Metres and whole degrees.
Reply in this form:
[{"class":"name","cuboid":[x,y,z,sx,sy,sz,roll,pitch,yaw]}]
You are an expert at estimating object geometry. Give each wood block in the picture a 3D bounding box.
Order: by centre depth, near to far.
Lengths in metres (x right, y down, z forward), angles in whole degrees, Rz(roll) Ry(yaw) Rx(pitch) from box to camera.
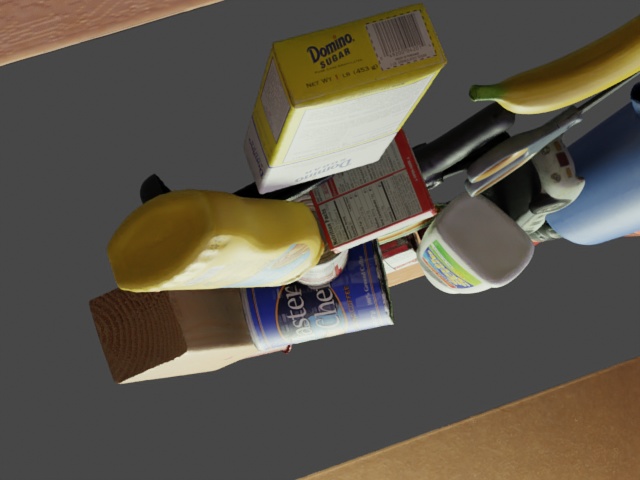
[{"class":"wood block","cuboid":[-0.139,0.089,1.125,0.091,0.090,0.205,-24,168,19]}]

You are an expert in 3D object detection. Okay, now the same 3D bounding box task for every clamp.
[{"class":"clamp","cuboid":[-0.103,-0.009,0.834,0.164,0.036,0.210,-8,160,-42]},{"class":"clamp","cuboid":[0.094,-0.067,0.908,0.171,0.039,0.120,-26,163,-3]}]

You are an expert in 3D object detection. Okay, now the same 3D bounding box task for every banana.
[{"class":"banana","cuboid":[0.209,-0.135,0.774,0.198,0.037,0.069,-26,168,28]}]

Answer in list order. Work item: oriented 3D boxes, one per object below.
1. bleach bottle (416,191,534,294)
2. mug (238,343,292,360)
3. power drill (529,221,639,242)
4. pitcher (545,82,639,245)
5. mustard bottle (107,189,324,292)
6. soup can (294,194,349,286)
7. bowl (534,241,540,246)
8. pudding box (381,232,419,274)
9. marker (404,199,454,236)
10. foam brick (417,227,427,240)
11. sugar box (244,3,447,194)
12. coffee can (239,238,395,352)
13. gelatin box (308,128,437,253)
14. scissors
[{"class":"bleach bottle","cuboid":[0.158,0.021,1.173,0.068,0.102,0.251,-45,173,-9]},{"class":"mug","cuboid":[-0.091,0.095,1.286,0.081,0.093,0.117,-11,-157,-17]},{"class":"power drill","cuboid":[0.314,-0.029,1.287,0.187,0.057,0.185,-2,-177,-20]},{"class":"pitcher","cuboid":[0.331,-0.068,1.064,0.144,0.149,0.243,-19,173,-22]},{"class":"mustard bottle","cuboid":[-0.055,0.003,0.769,0.096,0.058,0.191,-30,162,29]},{"class":"soup can","cuboid":[-0.006,0.001,0.982,0.068,0.068,0.102,-19,169,-3]},{"class":"bowl","cuboid":[0.242,-0.008,1.427,0.162,0.055,0.162,-19,170,-4]},{"class":"pudding box","cuboid":[0.074,0.017,1.292,0.090,0.039,0.113,-21,167,10]},{"class":"marker","cuboid":[0.147,-0.035,1.211,0.121,0.020,0.020,-22,169,10]},{"class":"foam brick","cuboid":[0.166,0.013,1.332,0.051,0.078,0.052,-27,169,28]},{"class":"sugar box","cuboid":[0.008,-0.081,0.659,0.093,0.048,0.176,-17,173,-13]},{"class":"coffee can","cuboid":[-0.003,0.050,1.081,0.140,0.103,0.102,-12,170,6]},{"class":"gelatin box","cuboid":[0.038,-0.039,0.847,0.089,0.073,0.030,-22,169,10]},{"class":"scissors","cuboid":[0.199,-0.099,0.897,0.202,0.016,0.096,-38,167,24]}]
